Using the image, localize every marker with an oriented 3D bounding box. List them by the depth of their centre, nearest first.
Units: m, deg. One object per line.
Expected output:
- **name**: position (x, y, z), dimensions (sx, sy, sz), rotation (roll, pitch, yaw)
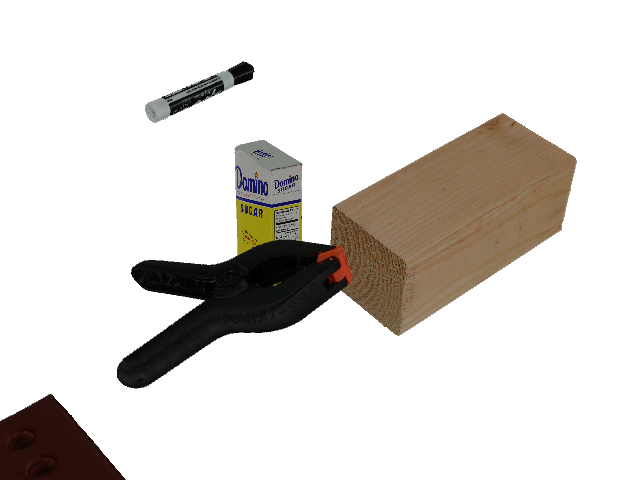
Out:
- **marker**: position (-0.109, -0.139, 0.990), dimensions (0.120, 0.020, 0.020), rotation (-31, 18, -34)

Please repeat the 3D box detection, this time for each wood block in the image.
- **wood block**: position (0.115, -0.018, 0.928), dimensions (0.205, 0.090, 0.091), rotation (-30, 50, -29)

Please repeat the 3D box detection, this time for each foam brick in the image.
- **foam brick**: position (-0.126, 0.122, 0.501), dimensions (0.052, 0.051, 0.078), rotation (-29, 43, -28)

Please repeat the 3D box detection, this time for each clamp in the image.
- **clamp**: position (-0.064, 0.046, 0.738), dimensions (0.172, 0.120, 0.039), rotation (-12, -46, 17)

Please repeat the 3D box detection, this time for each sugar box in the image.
- **sugar box**: position (-0.059, -0.014, 1.190), dimensions (0.048, 0.176, 0.093), rotation (-15, 28, -26)
